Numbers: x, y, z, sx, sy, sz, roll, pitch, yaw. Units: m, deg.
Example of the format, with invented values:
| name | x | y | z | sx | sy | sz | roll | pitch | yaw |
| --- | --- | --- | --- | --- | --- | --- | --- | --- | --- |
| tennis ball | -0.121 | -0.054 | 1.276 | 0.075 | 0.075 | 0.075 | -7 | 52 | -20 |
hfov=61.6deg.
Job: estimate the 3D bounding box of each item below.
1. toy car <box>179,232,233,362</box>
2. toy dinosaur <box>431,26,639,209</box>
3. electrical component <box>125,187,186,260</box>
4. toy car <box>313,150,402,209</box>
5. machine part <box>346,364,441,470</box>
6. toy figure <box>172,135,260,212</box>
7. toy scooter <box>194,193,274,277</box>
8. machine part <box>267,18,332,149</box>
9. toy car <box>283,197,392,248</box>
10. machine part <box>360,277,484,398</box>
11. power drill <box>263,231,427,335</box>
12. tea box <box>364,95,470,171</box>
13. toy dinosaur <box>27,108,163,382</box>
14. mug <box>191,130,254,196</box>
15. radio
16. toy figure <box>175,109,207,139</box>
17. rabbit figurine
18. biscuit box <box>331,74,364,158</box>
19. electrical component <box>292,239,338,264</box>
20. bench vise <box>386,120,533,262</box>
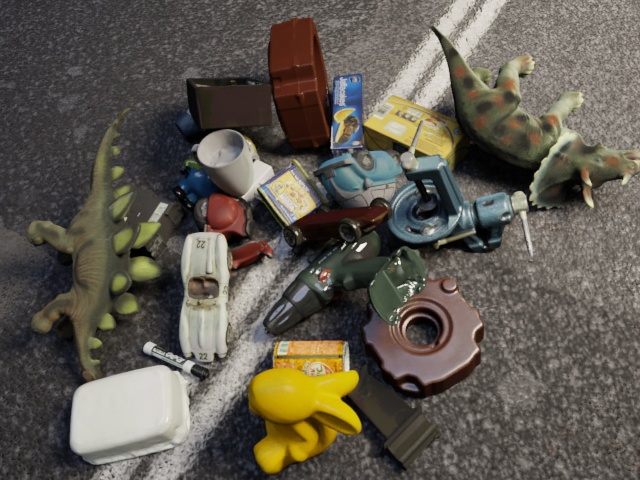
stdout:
| name | x | y | z | sx | sy | sz | roll | pitch | yaw |
| --- | --- | --- | --- | --- | --- | --- | --- | --- | --- |
| toy car | -0.178 | 0.088 | 0.835 | 0.074 | 0.056 | 0.201 | 0 | 85 | 4 |
| toy dinosaur | 0.308 | -0.190 | 0.877 | 0.405 | 0.131 | 0.192 | 33 | 60 | 12 |
| electrical component | -0.332 | -0.034 | 0.985 | 0.134 | 0.058 | 0.115 | 16 | 59 | 21 |
| toy car | 0.073 | -0.094 | 0.913 | 0.109 | 0.161 | 0.103 | -11 | 89 | 46 |
| machine part | 0.089 | 0.236 | 0.731 | 0.084 | 0.039 | 0.139 | -41 | 60 | -10 |
| toy figure | -0.196 | -0.132 | 1.006 | 0.180 | 0.082 | 0.089 | -39 | 61 | -15 |
| toy scooter | -0.145 | -0.005 | 0.915 | 0.135 | 0.075 | 0.184 | -9 | 61 | 8 |
| machine part | -0.034 | -0.287 | 1.005 | 0.087 | 0.200 | 0.201 | -9 | 56 | 7 |
| toy car | 0.027 | -0.022 | 0.829 | 0.089 | 0.053 | 0.202 | -30 | 17 | -37 |
| machine part | 0.147 | 0.133 | 0.777 | 0.179 | 0.056 | 0.179 | -5 | 57 | 8 |
| power drill | 0.041 | 0.070 | 0.788 | 0.232 | 0.086 | 0.207 | -45 | 19 | -25 |
| tea box | 0.175 | -0.185 | 0.975 | 0.170 | 0.068 | 0.098 | 34 | 68 | 27 |
| toy dinosaur | -0.366 | 0.005 | 0.890 | 0.199 | 0.105 | 0.471 | -11 | 76 | 10 |
| mug | -0.164 | -0.124 | 0.920 | 0.110 | 0.107 | 0.081 | 8 | 60 | 18 |
| radio | -0.170 | -0.255 | 0.980 | 0.131 | 0.073 | 0.230 | -7 | 23 | -15 |
| toy figure | -0.224 | -0.264 | 1.118 | 0.154 | 0.058 | 0.064 | -35 | 83 | -14 |
| rabbit figurine | -0.028 | 0.219 | 0.686 | 0.162 | 0.173 | 0.122 | -7 | 52 | 12 |
| biscuit box | 0.055 | -0.230 | 1.034 | 0.059 | 0.062 | 0.203 | -3 | 57 | 8 |
| electrical component | -0.002 | -0.003 | 0.918 | 0.063 | 0.021 | 0.094 | 31 | 67 | 27 |
| bench vise | 0.188 | -0.055 | 0.796 | 0.224 | 0.240 | 0.129 | -3 | 58 | 29 |
